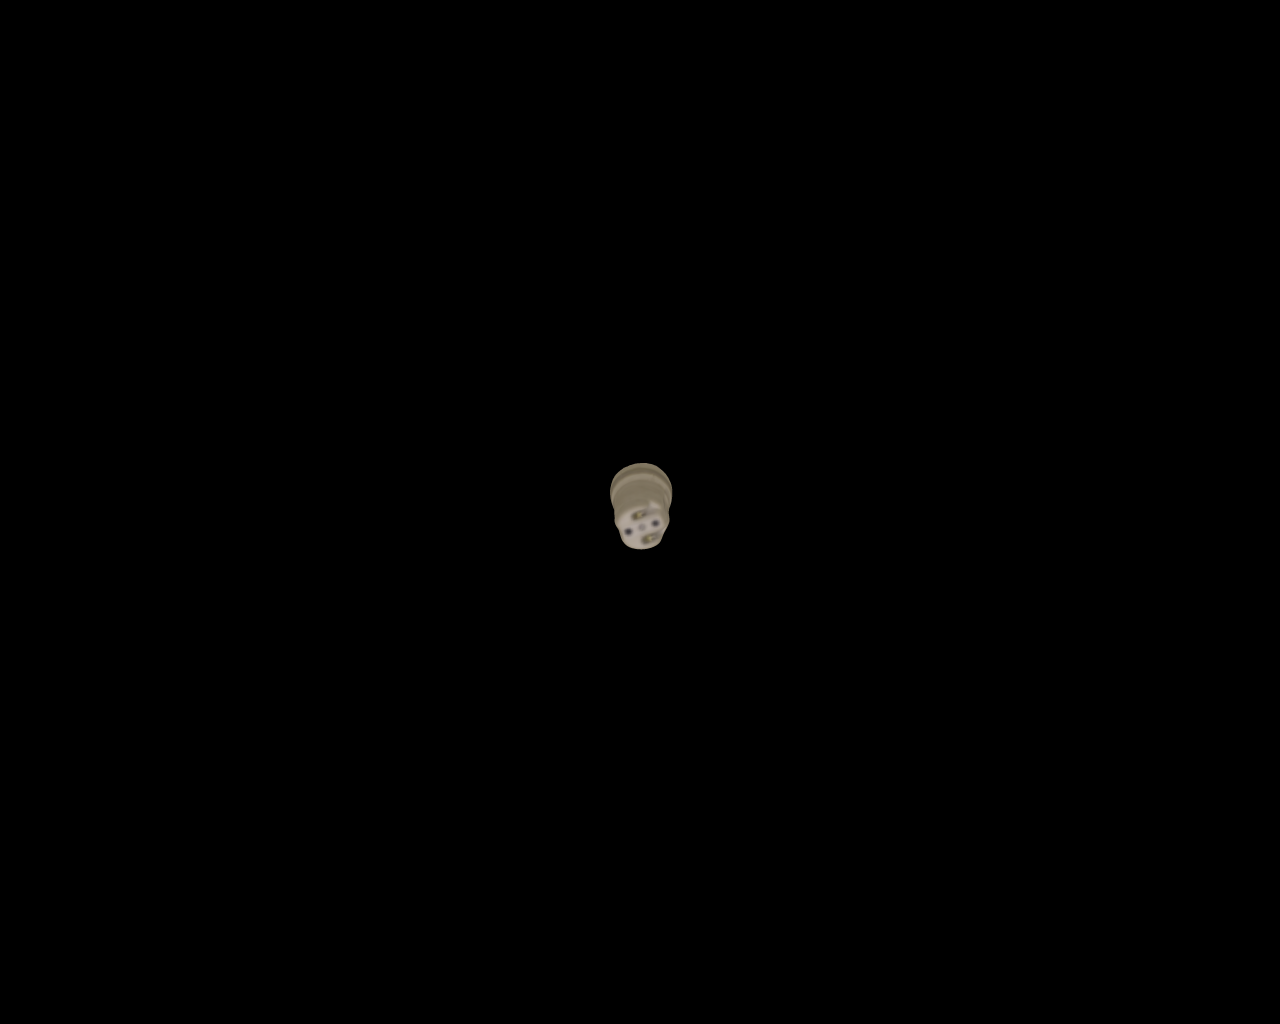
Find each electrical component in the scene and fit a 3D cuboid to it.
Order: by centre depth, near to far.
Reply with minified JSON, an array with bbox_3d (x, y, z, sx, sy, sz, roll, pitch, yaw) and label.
[{"bbox_3d":[0.001,-0.003,0.650,0.040,0.040,0.046,0,33,0],"label":"electrical component"}]
